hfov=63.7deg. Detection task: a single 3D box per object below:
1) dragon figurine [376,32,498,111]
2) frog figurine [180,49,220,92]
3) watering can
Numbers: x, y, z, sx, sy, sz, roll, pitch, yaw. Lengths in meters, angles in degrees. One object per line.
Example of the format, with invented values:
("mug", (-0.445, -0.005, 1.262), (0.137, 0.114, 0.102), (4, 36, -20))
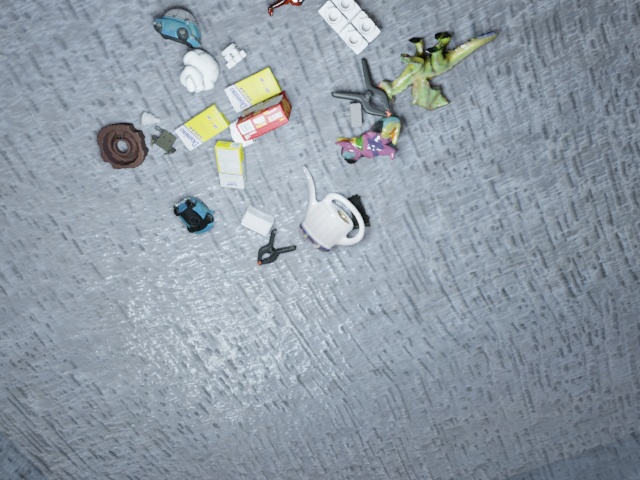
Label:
("dragon figurine", (0.388, -0.555, 1.736), (0.410, 0.125, 0.237), (-6, 131, 6))
("frog figurine", (-0.403, -0.558, 1.703), (0.122, 0.162, 0.135), (-18, 113, 8))
("watering can", (0.006, -0.097, 1.931), (0.347, 0.105, 0.221), (44, 111, -1))
